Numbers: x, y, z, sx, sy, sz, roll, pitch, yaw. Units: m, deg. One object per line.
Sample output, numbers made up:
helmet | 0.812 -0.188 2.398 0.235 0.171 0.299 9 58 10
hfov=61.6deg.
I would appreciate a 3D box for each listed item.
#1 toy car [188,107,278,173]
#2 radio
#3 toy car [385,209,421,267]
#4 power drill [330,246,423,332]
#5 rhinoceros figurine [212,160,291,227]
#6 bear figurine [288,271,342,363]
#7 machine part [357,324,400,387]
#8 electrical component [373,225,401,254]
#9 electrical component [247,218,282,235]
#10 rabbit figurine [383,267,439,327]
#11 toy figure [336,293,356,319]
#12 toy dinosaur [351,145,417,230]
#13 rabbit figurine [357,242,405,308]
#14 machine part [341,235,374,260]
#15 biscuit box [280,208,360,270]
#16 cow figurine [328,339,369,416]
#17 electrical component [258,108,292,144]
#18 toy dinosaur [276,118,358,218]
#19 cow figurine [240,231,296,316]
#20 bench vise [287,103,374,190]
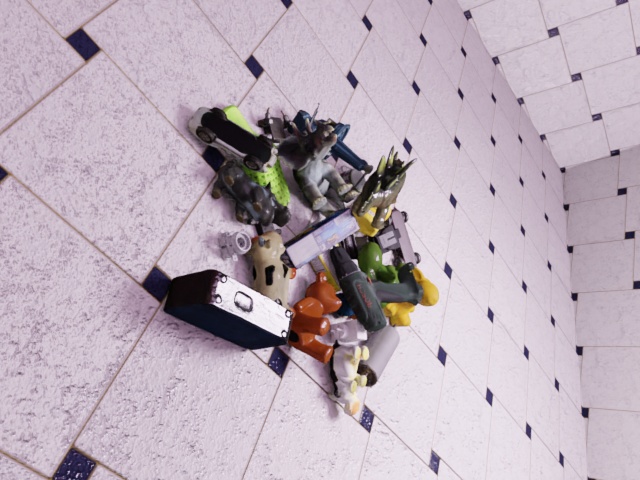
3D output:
toy car | -0.186 -0.217 1.169 0.201 0.056 0.073 30 66 -12
radio | -0.167 0.138 1.029 0.229 0.131 0.073 33 53 -38
toy car | 0.250 0.002 1.668 0.089 0.053 0.202 -16 88 -37
power drill | 0.146 0.105 1.339 0.207 0.086 0.232 -4 63 -34
rhinoceros figurine | -0.148 -0.092 1.186 0.190 0.073 0.112 39 34 -16
bear figurine | 0.002 0.169 1.237 0.196 0.132 0.120 -42 136 -46
machine part | 0.145 0.296 1.394 0.079 0.079 0.243 60 38 -14
electrical component | 0.201 -0.003 1.585 0.119 0.048 0.074 -18 91 -28
electrical component | -0.128 -0.031 1.241 0.094 0.021 0.063 -12 85 -53
rabbit figurine | 0.267 0.159 1.526 0.121 0.173 0.162 46 48 -24
toy figure | 0.086 0.173 1.389 0.154 0.064 0.058 25 19 -49
toy dinosaur | 0.163 -0.137 1.432 0.105 0.198 0.471 27 37 6
rabbit figurine | 0.145 0.090 1.458 0.159 0.121 0.170 -49 121 -29
machine part | 0.106 0.015 1.498 0.139 0.039 0.084 -7 76 -51
biscuit box | -0.003 -0.004 1.283 0.203 0.063 0.059 -32 101 -24
cow figurine | 0.056 0.325 1.273 0.068 0.098 0.167 8 88 -54
electrical component | -0.113 -0.285 1.348 0.102 0.045 0.078 0 74 -51
toy dinosaur | -0.010 -0.157 1.336 0.192 0.131 0.404 56 -4 12
cow figurine | -0.114 0.072 1.168 0.127 0.086 0.195 30 54 -48
bench vise | 0.038 -0.253 1.424 0.241 0.129 0.223 40 14 5
